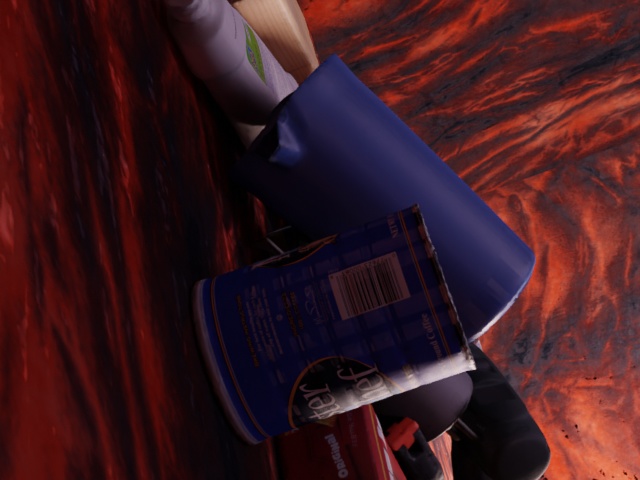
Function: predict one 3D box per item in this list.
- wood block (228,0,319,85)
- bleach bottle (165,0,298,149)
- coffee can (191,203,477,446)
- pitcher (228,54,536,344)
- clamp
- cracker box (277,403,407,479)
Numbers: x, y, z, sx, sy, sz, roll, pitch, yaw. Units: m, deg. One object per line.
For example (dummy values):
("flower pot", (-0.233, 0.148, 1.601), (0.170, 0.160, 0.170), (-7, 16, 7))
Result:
("wood block", (-0.069, -0.214, 1.023), (0.206, 0.091, 0.090), (54, 18, -71))
("bleach bottle", (-0.074, -0.152, 0.921), (0.250, 0.068, 0.102), (52, 18, -65))
("coffee can", (0.008, 0.050, 0.626), (0.102, 0.140, 0.103), (-20, 90, -84))
("pitcher", (0.057, -0.029, 0.882), (0.243, 0.149, 0.145), (42, -25, -2))
("clamp", (0.055, 0.179, 0.852), (0.120, 0.039, 0.171), (27, -29, 27))
("cracker box", (0.044, 0.226, 0.722), (0.164, 0.072, 0.213), (-104, 171, -50))
